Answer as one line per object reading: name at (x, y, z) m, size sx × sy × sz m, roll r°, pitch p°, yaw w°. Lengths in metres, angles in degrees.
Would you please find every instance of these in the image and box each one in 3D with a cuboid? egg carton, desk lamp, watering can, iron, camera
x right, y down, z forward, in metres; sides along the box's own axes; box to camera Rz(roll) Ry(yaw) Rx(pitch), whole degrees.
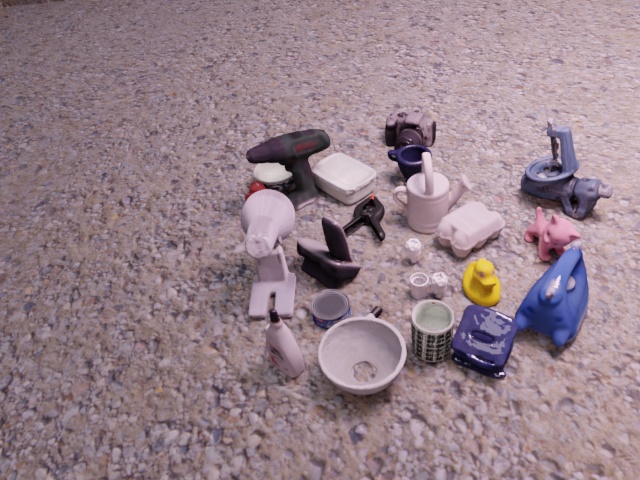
egg carton at (0.345, -0.027, 1.323) m, size 0.150 × 0.069 × 0.107 m, roll -30°, pitch 46°, yaw -21°
desk lamp at (-0.110, 0.026, 1.235) m, size 0.118 × 0.214 × 0.203 m, roll -5°, pitch 42°, yaw 5°
watering can at (0.261, -0.120, 1.346) m, size 0.173 × 0.194 × 0.100 m, roll -17°, pitch 43°, yaw -9°
iron at (0.477, 0.080, 1.130) m, size 0.118 × 0.142 × 0.259 m, roll 20°, pitch 50°, yaw 28°
camera at (0.243, -0.300, 1.615) m, size 0.142 × 0.101 × 0.137 m, roll 13°, pitch 47°, yaw 23°

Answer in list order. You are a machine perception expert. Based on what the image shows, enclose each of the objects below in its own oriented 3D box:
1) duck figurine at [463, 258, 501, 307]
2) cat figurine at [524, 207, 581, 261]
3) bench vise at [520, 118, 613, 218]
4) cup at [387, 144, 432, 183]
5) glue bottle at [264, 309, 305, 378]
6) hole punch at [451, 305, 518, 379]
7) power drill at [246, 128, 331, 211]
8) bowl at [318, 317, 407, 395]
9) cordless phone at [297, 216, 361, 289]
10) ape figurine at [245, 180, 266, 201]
duck figurine at (0.340, 0.075, 1.199) m, size 0.077 × 0.086 × 0.104 m, roll -12°, pitch 42°, yaw -4°
cat figurine at (0.507, -0.021, 1.252) m, size 0.067 × 0.118 × 0.127 m, roll -16°, pitch 43°, yaw -7°
bench vise at (0.579, -0.174, 1.331) m, size 0.206 × 0.220 × 0.122 m, roll 15°, pitch 48°, yaw 25°
cup at (0.233, -0.191, 1.502) m, size 0.117 × 0.095 × 0.092 m, roll 13°, pitch 47°, yaw 22°
glue bottle at (-0.075, 0.188, 1.083) m, size 0.077 × 0.173 × 0.037 m, roll 26°, pitch 53°, yaw 32°
hole punch at (0.309, 0.190, 1.076) m, size 0.108 × 0.091 × 0.101 m, roll 18°, pitch 49°, yaw 27°
power drill at (-0.071, -0.181, 1.459) m, size 0.230 × 0.209 × 0.075 m, roll -31°, pitch 46°, yaw -22°
bowl at (0.081, 0.230, 1.083) m, size 0.167 × 0.075 × 0.167 m, roll -5°, pitch 42°, yaw 5°
cordless phone at (0.012, 0.005, 1.259) m, size 0.147 × 0.185 × 0.094 m, roll 27°, pitch 53°, yaw 33°
ape figurine at (-0.160, -0.115, 1.488) m, size 0.076 × 0.092 × 0.077 m, roll -23°, pitch 44°, yaw -15°
